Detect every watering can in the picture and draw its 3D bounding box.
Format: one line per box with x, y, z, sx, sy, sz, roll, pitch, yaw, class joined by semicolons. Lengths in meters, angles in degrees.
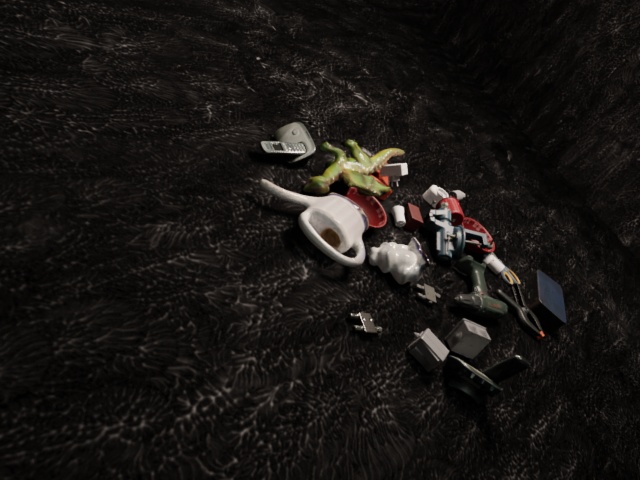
0.004;-0.072;1.422;0.349;0.102;0.228;44;34;5;watering can

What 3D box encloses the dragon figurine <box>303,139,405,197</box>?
0.134;-0.207;1.612;0.412;0.119;0.248;-9;46;-19;dragon figurine

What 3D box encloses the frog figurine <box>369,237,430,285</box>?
0.222;0.067;1.505;0.160;0.120;0.140;-12;63;-7;frog figurine
